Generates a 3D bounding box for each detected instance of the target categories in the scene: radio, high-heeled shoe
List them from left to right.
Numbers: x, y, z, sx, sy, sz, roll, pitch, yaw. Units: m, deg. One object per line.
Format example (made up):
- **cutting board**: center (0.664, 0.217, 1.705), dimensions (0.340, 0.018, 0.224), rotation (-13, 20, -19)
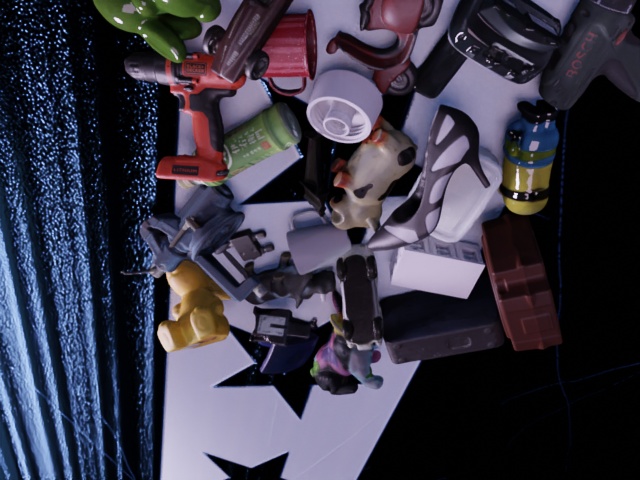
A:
- **high-heeled shoe**: center (0.138, -0.085, 0.814), dimensions (0.249, 0.086, 0.145), rotation (-34, 106, 25)
- **radio**: center (0.234, 0.157, 1.043), dimensions (0.230, 0.131, 0.073), rotation (-15, 125, 15)

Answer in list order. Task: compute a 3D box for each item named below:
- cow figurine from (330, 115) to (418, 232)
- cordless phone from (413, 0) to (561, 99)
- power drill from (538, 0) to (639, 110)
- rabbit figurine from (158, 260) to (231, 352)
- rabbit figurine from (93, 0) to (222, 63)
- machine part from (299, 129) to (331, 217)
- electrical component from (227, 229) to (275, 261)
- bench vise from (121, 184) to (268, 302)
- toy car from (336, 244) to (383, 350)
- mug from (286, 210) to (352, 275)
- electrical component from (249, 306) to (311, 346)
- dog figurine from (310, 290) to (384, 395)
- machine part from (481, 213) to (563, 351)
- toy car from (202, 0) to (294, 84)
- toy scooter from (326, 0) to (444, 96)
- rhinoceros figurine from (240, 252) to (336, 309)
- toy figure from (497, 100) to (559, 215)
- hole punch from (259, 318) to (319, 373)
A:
- **cow figurine**: center (0.083, -0.093, 0.880), dimensions (0.127, 0.085, 0.195), rotation (28, 120, -22)
- **cordless phone**: center (0.227, -0.252, 0.756), dimensions (0.146, 0.089, 0.184), rotation (23, 138, -15)
- **power drill**: center (0.428, -0.261, 0.722), dimensions (0.207, 0.086, 0.232), rotation (17, 130, -15)
- **rabbit figurine**: center (-0.234, 0.114, 1.041), dimensions (0.122, 0.173, 0.162), rotation (-33, 165, 27)
- **rabbit figurine**: center (-0.217, -0.325, 0.712), dimensions (0.170, 0.121, 0.159), rotation (-8, 137, 33)
- **machine part**: center (-0.008, -0.114, 0.873), dimensions (0.039, 0.084, 0.138), rotation (-8, 123, -16)
- **electrical component**: center (-0.138, 0.012, 1.020), dimensions (0.094, 0.021, 0.063), rotation (-16, 127, 15)
- **bench vise**: center (-0.196, 0.026, 0.942), dimensions (0.240, 0.129, 0.223), rotation (45, 97, 5)
- **toy car**: center (0.076, 0.107, 1.008), dimensions (0.074, 0.056, 0.201), rotation (-6, 93, 10)
- **mug**: center (-0.002, -0.003, 0.972), dimensions (0.107, 0.081, 0.109), rotation (-17, 89, 3)
- **electrical component**: center (-0.077, 0.172, 1.067), dimensions (0.119, 0.075, 0.047), rotation (3, 167, 4)
- **dog figurine**: center (0.044, 0.212, 1.122), dimensions (0.192, 0.108, 0.219), rotation (-14, 123, 18)
- **machine part**: center (0.341, 0.071, 0.920), dimensions (0.087, 0.201, 0.200), rotation (-15, 127, 20)
- **toy car**: center (-0.073, -0.294, 0.679), dimensions (0.089, 0.053, 0.202), rotation (35, 92, 11)
- **toy scooter**: center (0.083, -0.286, 0.729), dimensions (0.135, 0.075, 0.183), rotation (12, 134, -4)
- **rhinoceros figurine**: center (-0.065, 0.088, 1.044), dimensions (0.190, 0.073, 0.111), rotation (-9, 127, 12)
- **toy figure**: center (0.323, -0.122, 0.835), dimensions (0.082, 0.089, 0.179), rotation (5, 132, 9)
- **hole punch**: center (-0.068, 0.231, 1.155), dimensions (0.116, 0.092, 0.142), rotation (15, 125, -13)
